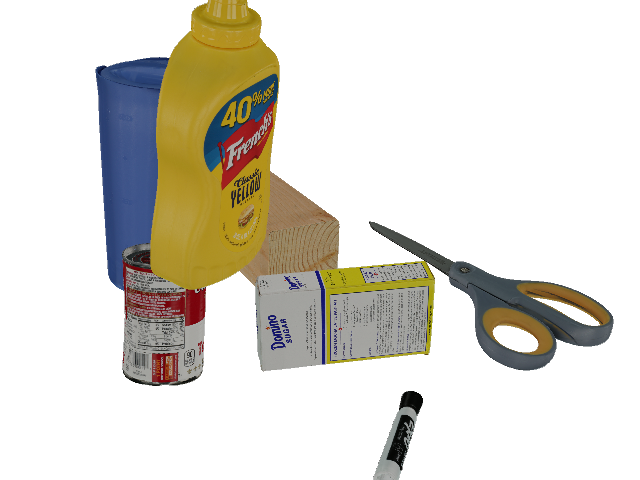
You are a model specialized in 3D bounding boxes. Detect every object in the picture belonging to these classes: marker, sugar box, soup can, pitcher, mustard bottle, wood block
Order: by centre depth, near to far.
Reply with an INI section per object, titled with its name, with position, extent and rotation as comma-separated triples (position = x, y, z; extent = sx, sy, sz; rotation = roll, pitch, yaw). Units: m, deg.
[mustard bottle]
position = -0.063, -0.069, 0.662
extent = 0.058, 0.192, 0.096
rotation = 24, 37, 23
[marker]
position = 0.064, 0.158, 0.862
extent = 0.020, 0.020, 0.121
rotation = 0, 24, 16
[soup can]
position = -0.127, 0.059, 0.865
extent = 0.068, 0.102, 0.068
rotation = 3, 15, -1
[sugar box]
position = 0.024, 0.075, 1.073
extent = 0.176, 0.093, 0.048
rotation = -3, 28, -6
[pitcher]
position = -0.163, -0.064, 1.129
extent = 0.145, 0.243, 0.149
rotation = 0, 23, -10
[wood block]
position = -0.065, -0.013, 1.304
extent = 0.090, 0.090, 0.206
rotation = -10, 26, -26

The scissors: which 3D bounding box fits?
[scissors]
position = 0.094, 0.035, 0.718
extent = 0.202, 0.016, 0.096
rotation = 19, 37, 30
